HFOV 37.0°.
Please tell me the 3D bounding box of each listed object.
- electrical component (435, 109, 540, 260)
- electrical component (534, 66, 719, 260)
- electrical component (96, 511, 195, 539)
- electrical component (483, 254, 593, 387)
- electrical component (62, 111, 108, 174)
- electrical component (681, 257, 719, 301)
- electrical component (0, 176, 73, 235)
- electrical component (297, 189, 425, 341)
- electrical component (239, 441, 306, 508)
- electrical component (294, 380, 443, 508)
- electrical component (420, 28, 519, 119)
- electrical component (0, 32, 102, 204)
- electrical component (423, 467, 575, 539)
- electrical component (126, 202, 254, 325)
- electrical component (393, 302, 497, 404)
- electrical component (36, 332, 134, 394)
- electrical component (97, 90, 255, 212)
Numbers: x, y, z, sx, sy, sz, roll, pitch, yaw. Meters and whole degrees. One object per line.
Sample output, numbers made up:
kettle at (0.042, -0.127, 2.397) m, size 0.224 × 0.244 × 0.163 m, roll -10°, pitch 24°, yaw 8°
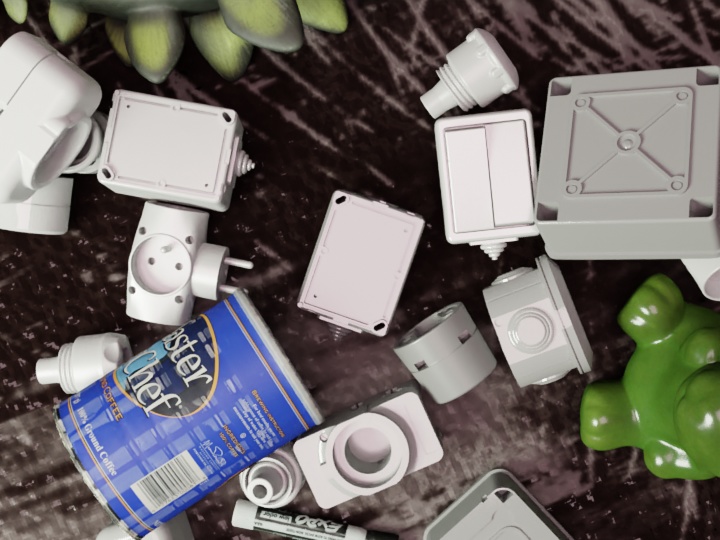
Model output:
electrical component at (0.084, -0.054, 0.701) m, size 0.062 × 0.061 × 0.096 m, roll -6°, pitch 94°, yaw 4°
electrical component at (0.169, -0.064, 0.663) m, size 0.109 × 0.056 × 0.108 m, roll 0°, pitch 65°, yaw 24°
electrical component at (-0.141, 0.212, 0.736) m, size 0.054 × 0.059 × 0.095 m, roll -18°, pitch 93°, yaw 5°
electrical component at (0.116, 0.034, 0.696) m, size 0.051 × 0.080 × 0.080 m, roll -22°, pitch 92°, yaw 10°
electrical component at (-0.188, -0.087, 0.719) m, size 0.045 × 0.055 × 0.045 m, roll 0°, pitch 94°, yaw 4°
electrical component at (0.240, -0.018, 0.693) m, size 0.079 × 0.077 × 0.043 m, roll 22°, pitch 133°, yaw -34°
electrical component at (-0.263, -0.070, 0.727) m, size 0.138 × 0.052 × 0.073 m, roll 8°, pitch 95°, yaw 3°
electrical component at (0.000, 0.000, 0.710) m, size 0.062 × 0.061 × 0.096 m, roll 19°, pitch 95°, yaw 2°
electrical component at (-0.060, 0.139, 0.723) m, size 0.043 × 0.062 × 0.043 m, roll 1°, pitch 96°, yaw 8°
electrical component at (0.006, 0.117, 0.721) m, size 0.089 × 0.055 × 0.050 m, roll -24°, pitch 92°, yaw 5°
electrical component at (0.069, -0.124, 0.706) m, size 0.062 × 0.048 × 0.048 m, roll -35°, pitch 91°, yaw 13°
electrical component at (-0.207, -0.089, 0.664) m, size 0.059 × 0.054 × 0.095 m, roll 38°, pitch 96°, yaw 1°
electrical component at (0.105, 0.198, 0.719) m, size 0.078 × 0.057 × 0.113 m, roll -43°, pitch 90°, yaw 6°
electrical component at (-0.112, -0.001, 0.726) m, size 0.079 × 0.044 × 0.077 m, roll 11°, pitch 95°, yaw 3°
electrical component at (0.058, 0.056, 0.715) m, size 0.055 × 0.055 × 0.047 m, roll -34°, pitch 95°, yaw 6°
electrical component at (-0.189, 0.066, 0.737) m, size 0.062 × 0.043 × 0.043 m, roll -6°, pitch 94°, yaw 5°
electrical component at (-0.116, -0.076, 0.711) m, size 0.096 × 0.061 × 0.061 m, roll 10°, pitch 86°, yaw 0°
